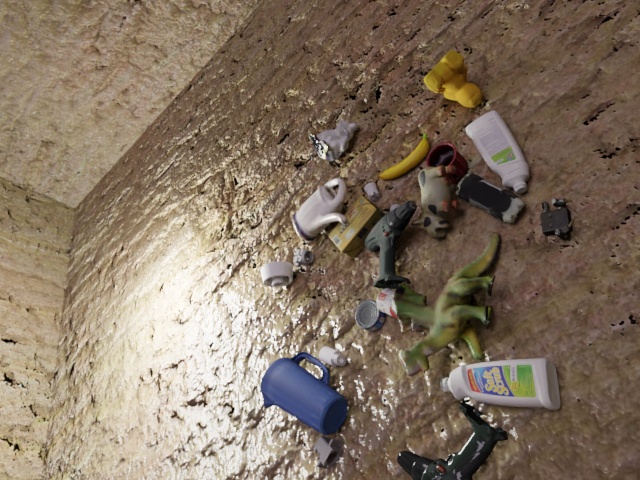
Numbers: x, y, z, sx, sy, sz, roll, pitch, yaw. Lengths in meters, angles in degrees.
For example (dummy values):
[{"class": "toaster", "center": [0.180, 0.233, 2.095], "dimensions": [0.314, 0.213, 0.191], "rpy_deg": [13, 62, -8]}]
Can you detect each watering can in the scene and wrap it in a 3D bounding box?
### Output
[{"class": "watering can", "center": [0.005, -0.083, 1.651], "dimensions": [0.222, 0.103, 0.355], "rpy_deg": [-45, 20, 19]}]

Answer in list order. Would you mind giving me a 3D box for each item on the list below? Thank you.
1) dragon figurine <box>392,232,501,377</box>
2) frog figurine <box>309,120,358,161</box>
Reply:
[{"class": "dragon figurine", "center": [0.286, 0.142, 1.221], "dimensions": [0.243, 0.119, 0.419], "rpy_deg": [3, 51, 25]}, {"class": "frog figurine", "center": [0.061, -0.357, 1.827], "dimensions": [0.161, 0.120, 0.139], "rpy_deg": [-28, 27, -19]}]
